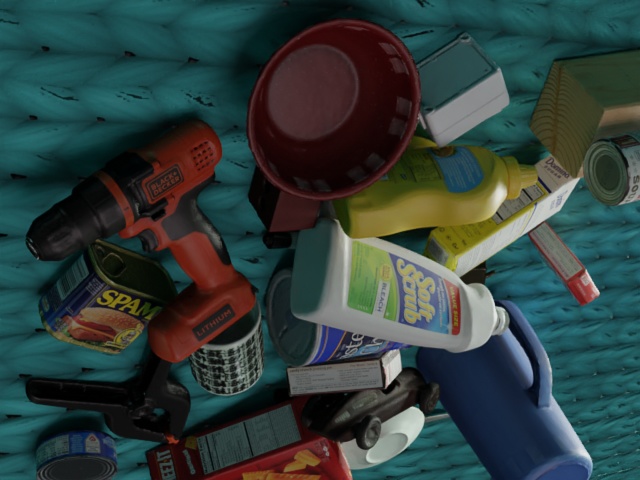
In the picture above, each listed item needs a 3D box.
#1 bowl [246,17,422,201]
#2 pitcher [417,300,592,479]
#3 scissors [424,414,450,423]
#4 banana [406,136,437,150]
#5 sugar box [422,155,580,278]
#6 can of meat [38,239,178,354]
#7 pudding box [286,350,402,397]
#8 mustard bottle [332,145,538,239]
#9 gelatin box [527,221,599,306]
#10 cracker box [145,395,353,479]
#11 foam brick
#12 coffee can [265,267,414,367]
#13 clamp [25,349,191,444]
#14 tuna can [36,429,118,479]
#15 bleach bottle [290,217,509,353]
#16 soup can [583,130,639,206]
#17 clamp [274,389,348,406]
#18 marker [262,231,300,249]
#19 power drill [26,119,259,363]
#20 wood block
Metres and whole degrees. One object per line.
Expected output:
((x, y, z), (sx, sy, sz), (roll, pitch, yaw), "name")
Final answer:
((0.004, -0.117, 0.915), (0.161, 0.055, 0.162), (-11, 120, -20), "bowl")
((0.229, 0.201, 1.301), (0.145, 0.243, 0.149), (-31, 136, 1), "pitcher")
((0.116, 0.240, 1.452), (0.201, 0.016, 0.096), (-16, 140, -21), "scissors")
((0.109, -0.068, 1.089), (0.070, 0.037, 0.197), (-29, 147, 33), "banana")
((0.193, -0.022, 1.154), (0.176, 0.048, 0.093), (-34, 163, -17), "sugar box")
((-0.197, 0.055, 0.987), (0.084, 0.057, 0.101), (-43, 141, 18), "can of meat")
((0.027, 0.145, 1.193), (0.114, 0.039, 0.090), (-9, -176, 17), "pudding box")
((0.109, -0.050, 0.991), (0.191, 0.096, 0.058), (-7, 126, -9), "mustard bottle")
((0.293, 0.028, 1.279), (0.030, 0.089, 0.073), (-38, 143, 6), "gelatin box")
((-0.079, 0.281, 1.285), (0.213, 0.072, 0.164), (-21, 142, 1), "cracker box")
((-0.028, -0.053, 0.988), (0.051, 0.053, 0.078), (-9, 136, -29), "foam brick")
((0.028, 0.074, 1.129), (0.140, 0.103, 0.103), (-5, 135, -32), "coffee can")
((-0.185, 0.160, 1.123), (0.164, 0.036, 0.210), (-27, 144, 7), "clamp")
((-0.260, 0.235, 1.142), (0.086, 0.034, 0.086), (-8, 147, -5), "tuna can")
((0.092, 0.053, 1.073), (0.250, 0.102, 0.068), (14, 168, -33), "bleach bottle")
((0.320, -0.075, 1.052), (0.102, 0.068, 0.068), (-13, 139, -23), "soup can")
((0.016, 0.198, 1.315), (0.120, 0.039, 0.171), (-25, 136, 1), "clamp")
((-0.007, 0.001, 1.092), (0.120, 0.020, 0.020), (2, 131, -37), "marker")
((-0.141, 0.013, 0.914), (0.184, 0.057, 0.187), (-35, 128, -22), "power drill")
((0.338, -0.140, 1.123), (0.205, 0.090, 0.091), (-12, 138, -25), "wood block")
